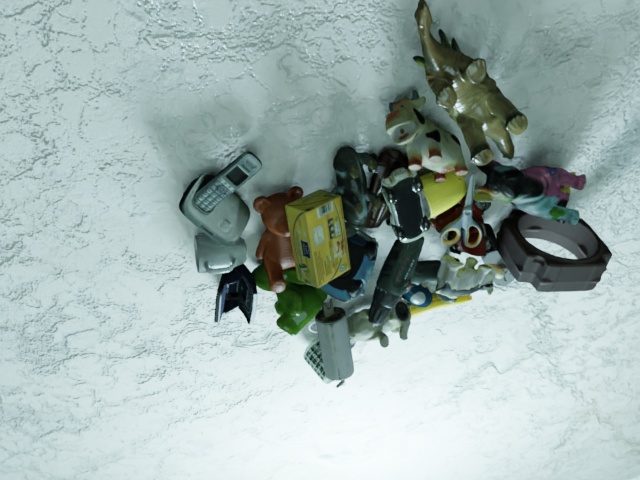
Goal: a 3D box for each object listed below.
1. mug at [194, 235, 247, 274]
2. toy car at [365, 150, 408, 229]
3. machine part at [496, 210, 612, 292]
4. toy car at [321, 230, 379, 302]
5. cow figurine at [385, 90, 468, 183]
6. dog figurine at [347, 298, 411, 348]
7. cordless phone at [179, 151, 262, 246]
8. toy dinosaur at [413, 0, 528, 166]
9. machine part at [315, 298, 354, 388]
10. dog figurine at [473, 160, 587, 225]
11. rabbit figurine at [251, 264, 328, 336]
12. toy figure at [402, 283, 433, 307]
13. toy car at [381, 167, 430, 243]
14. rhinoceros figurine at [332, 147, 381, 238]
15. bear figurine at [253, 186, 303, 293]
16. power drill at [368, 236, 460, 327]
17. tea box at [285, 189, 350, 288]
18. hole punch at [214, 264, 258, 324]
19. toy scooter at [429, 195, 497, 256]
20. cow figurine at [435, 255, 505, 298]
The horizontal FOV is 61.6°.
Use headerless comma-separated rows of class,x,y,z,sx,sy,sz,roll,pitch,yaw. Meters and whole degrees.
mug,-0.209,0.030,1.144,0.107,0.110,0.080,-8,120,-19
toy car,0.130,-0.097,1.117,0.089,0.053,0.202,1,130,-15
machine part,0.508,0.017,1.179,0.201,0.202,0.087,0,130,-9
toy car,0.072,0.059,1.213,0.161,0.109,0.103,-62,157,-1
cow figurine,0.194,-0.193,1.003,0.085,0.127,0.195,-24,152,39
dog figurine,0.126,0.213,1.387,0.172,0.121,0.191,-11,173,-38
cordless phone,-0.169,-0.087,1.057,0.184,0.089,0.146,-35,128,16
toy dinosaur,0.263,-0.233,0.913,0.105,0.199,0.470,-30,138,19
machine part,0.038,0.253,1.312,0.079,0.079,0.243,-11,111,0
dog figurine,0.416,-0.107,1.106,0.219,0.191,0.108,13,99,4
rabbit figurine,-0.075,0.113,1.233,0.159,0.121,0.170,-39,112,19
toy figure,0.216,0.115,1.321,0.154,0.058,0.064,34,80,-31
toy car,0.173,-0.070,1.087,0.073,0.056,0.201,-22,136,0
rhinoceros figurine,0.058,-0.089,1.074,0.073,0.112,0.190,-29,129,-38
bear figurine,-0.070,-0.005,1.115,0.120,0.132,0.195,-17,143,-20
power drill,0.223,0.099,1.251,0.207,0.086,0.231,11,100,-23
tea box,-0.002,-0.003,1.068,0.098,0.068,0.169,-26,122,-34
hole punch,-0.185,0.119,1.214,0.092,0.116,0.142,5,129,-5
toy scooter,0.316,-0.026,1.196,0.135,0.075,0.183,-17,129,7
cow figurine,0.343,0.091,1.221,0.167,0.068,0.098,7,105,-23
